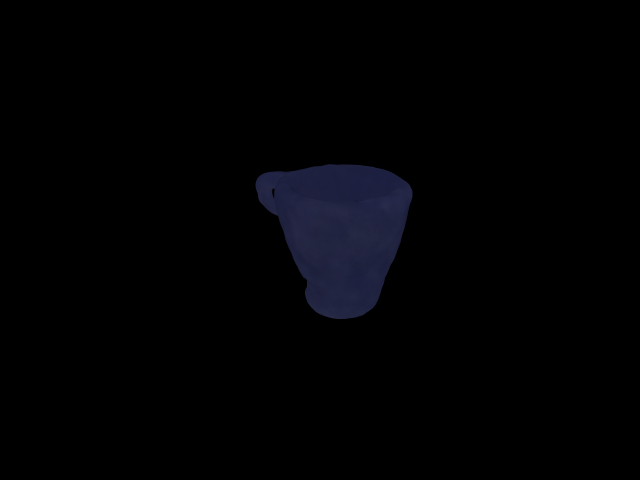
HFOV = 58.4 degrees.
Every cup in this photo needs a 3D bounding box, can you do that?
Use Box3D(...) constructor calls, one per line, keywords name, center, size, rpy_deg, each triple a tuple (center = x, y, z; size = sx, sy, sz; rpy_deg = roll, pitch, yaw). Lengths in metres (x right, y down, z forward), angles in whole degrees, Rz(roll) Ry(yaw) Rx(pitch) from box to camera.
Box3D(name="cup", center=(0.004, 0.001, 0.400), size=(0.117, 0.095, 0.092), rpy_deg=(14, 27, 29))
